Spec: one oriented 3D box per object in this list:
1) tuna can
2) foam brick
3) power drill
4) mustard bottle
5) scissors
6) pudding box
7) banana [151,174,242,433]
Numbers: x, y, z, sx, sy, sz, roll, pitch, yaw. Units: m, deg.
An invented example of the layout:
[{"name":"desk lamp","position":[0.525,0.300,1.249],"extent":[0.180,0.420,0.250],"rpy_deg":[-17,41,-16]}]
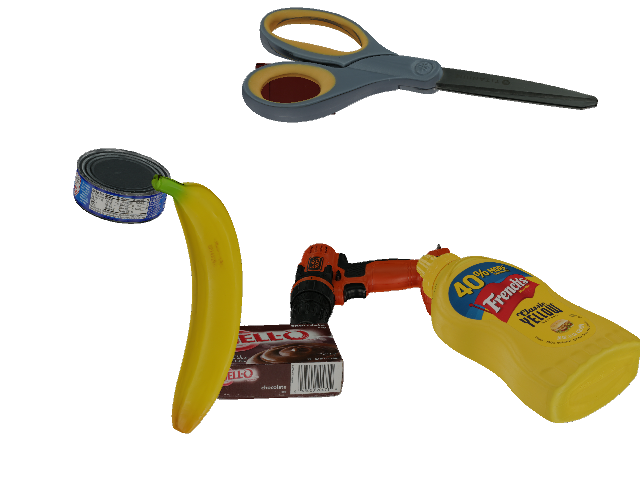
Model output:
[{"name":"tuna can","position":[-0.182,-0.050,0.979],"extent":[0.086,0.034,0.086],"rpy_deg":[13,28,-7]},{"name":"foam brick","position":[-0.027,-0.164,1.151],"extent":[0.078,0.051,0.053],"rpy_deg":[-1,12,-19]},{"name":"power drill","position":[0.059,0.058,1.235],"extent":[0.187,0.057,0.184],"rpy_deg":[0,28,5]},{"name":"mustard bottle","position":[0.142,0.060,0.817],"extent":[0.096,0.058,0.192],"rpy_deg":[-24,39,-28]},{"name":"scissors","position":[0.042,-0.083,0.598],"extent":[0.202,0.096,0.016],"rpy_deg":[25,-32,24]},{"name":"pudding box","position":[-0.041,0.107,0.959],"extent":[0.113,0.039,0.090],"rpy_deg":[1,18,-9]},{"name":"banana","position":[-0.086,0.040,0.766],"extent":[0.069,0.198,0.037],"rpy_deg":[-16,22,-33]}]
